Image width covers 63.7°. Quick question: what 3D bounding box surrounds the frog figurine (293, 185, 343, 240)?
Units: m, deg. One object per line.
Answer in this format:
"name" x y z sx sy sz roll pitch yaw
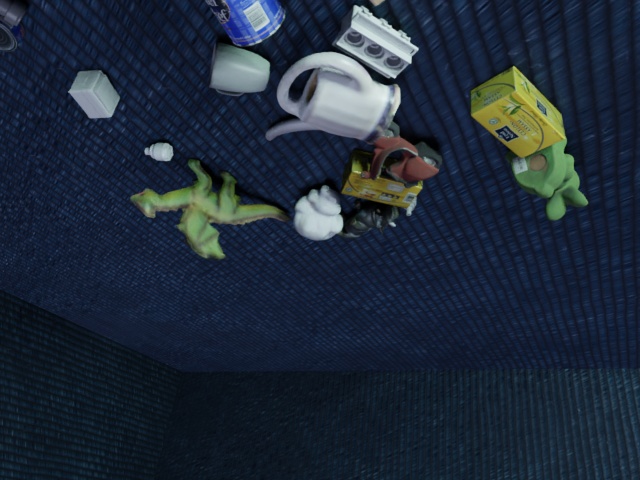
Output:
"frog figurine" 0.004 -0.066 1.319 0.136 0.125 0.158 39 155 -12

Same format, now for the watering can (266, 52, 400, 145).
"watering can" 0.018 -0.252 1.011 0.224 0.105 0.343 16 163 -14

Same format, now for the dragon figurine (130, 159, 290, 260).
"dragon figurine" -0.263 -0.052 1.293 0.408 0.248 0.120 23 142 -20
